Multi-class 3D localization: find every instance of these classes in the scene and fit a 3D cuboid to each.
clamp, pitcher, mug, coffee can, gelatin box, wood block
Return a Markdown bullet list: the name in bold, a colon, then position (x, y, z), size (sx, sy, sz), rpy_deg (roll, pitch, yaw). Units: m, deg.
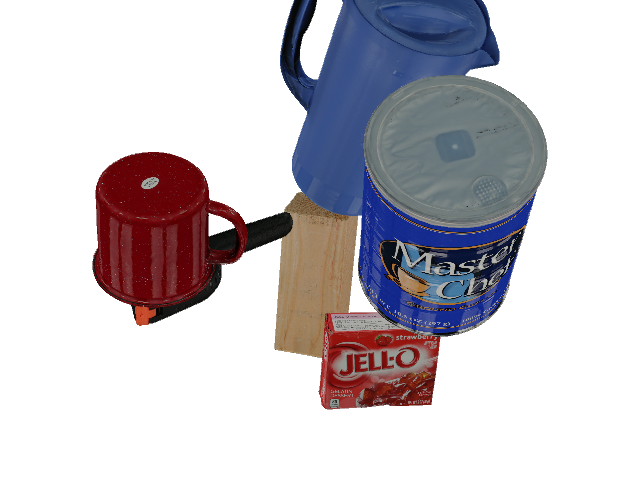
- **clamp**: position (-0.142, 0.008, 1.070), size (0.165, 0.036, 0.209), rpy_deg (19, 39, 17)
- **pitcher**: position (0.045, -0.141, 1.010), size (0.144, 0.149, 0.243), rpy_deg (-13, -32, -30)
- **mug**: position (-0.112, -0.009, 0.791), size (0.117, 0.081, 0.093), rpy_deg (9, 43, 2)
- **coffee can**: position (0.076, -0.017, 0.654), size (0.103, 0.103, 0.140), rpy_deg (0, -31, 0)
- **gelatin box**: position (0.045, 0.093, 0.830), size (0.089, 0.073, 0.030), rpy_deg (-1, 29, -8)
- **wood block**: position (-0.006, 0.048, 1.482), size (0.090, 0.206, 0.090), rpy_deg (9, 22, 10)
